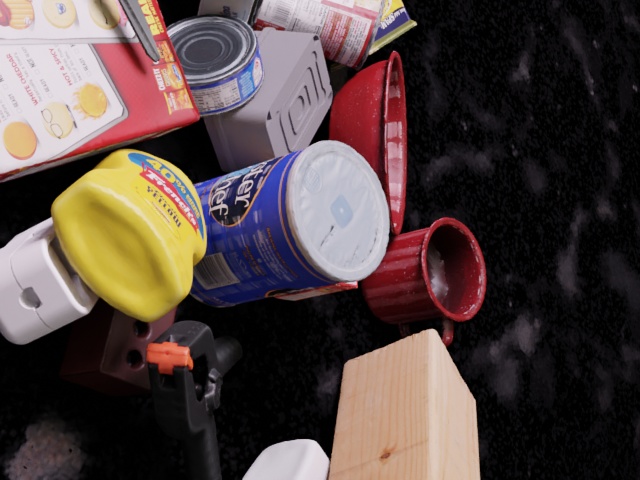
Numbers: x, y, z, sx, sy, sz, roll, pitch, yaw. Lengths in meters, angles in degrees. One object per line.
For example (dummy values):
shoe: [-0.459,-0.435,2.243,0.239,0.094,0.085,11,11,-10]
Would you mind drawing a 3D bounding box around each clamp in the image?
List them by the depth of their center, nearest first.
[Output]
clamp: [-0.087,0.114,0.739,0.171,0.039,0.120,56,34,-72]

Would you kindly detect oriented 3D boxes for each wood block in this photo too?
wood block: [0.068,0.171,0.839,0.090,0.091,0.206,60,18,-21]

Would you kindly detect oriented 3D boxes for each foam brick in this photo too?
foam brick: [-0.138,0.064,0.737,0.052,0.051,0.078,29,60,-39]

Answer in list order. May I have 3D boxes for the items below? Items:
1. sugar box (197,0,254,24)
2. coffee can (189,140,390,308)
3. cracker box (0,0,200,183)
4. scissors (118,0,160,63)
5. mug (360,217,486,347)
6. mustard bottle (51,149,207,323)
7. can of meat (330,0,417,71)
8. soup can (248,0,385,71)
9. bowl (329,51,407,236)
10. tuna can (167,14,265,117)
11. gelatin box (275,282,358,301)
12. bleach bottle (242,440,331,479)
sugar box: [-0.058,-0.252,0.872,0.048,0.093,0.176,14,65,-8]
coffee can: [-0.033,-0.009,0.801,0.102,0.141,0.103,15,69,-44]
cracker box: [-0.200,-0.127,0.707,0.213,0.072,0.164,-24,96,-46]
scissors: [-0.161,-0.206,0.676,0.096,0.016,0.202,-26,103,-54]
mug: [0.092,0.044,0.965,0.093,0.082,0.117,1,79,-47]
mustard bottle: [-0.118,-0.015,0.723,0.096,0.058,0.191,49,10,-10]
can of meat: [0.032,-0.216,0.990,0.101,0.058,0.084,-40,107,-44]
soup can: [-0.004,-0.192,0.905,0.102,0.069,0.068,18,63,-9]
bowl: [0.042,-0.083,0.935,0.162,0.055,0.162,1,90,-79]
tuna can: [-0.087,-0.135,0.815,0.034,0.086,0.086,80,29,-48]
gelatin box: [-0.006,0.001,0.878,0.030,0.073,0.089,10,73,-44]
bleach bottle: [0.023,0.279,0.843,0.250,0.068,0.102,58,38,-21]
